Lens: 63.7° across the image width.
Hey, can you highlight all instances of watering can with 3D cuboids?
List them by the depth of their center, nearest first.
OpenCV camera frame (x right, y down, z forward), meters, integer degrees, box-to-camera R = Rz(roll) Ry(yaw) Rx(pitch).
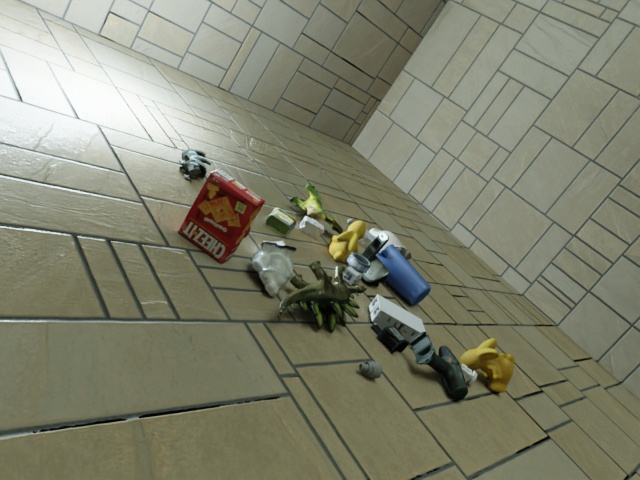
[{"bbox_3d":[0.282,0.016,2.325,0.345,0.103,0.229,21,24,-36],"label":"watering can"}]

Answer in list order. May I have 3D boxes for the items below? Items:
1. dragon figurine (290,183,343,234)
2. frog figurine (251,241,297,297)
[{"bbox_3d":[0.007,-0.111,2.200,0.121,0.245,0.408,-43,-15,9],"label":"dragon figurine"},{"bbox_3d":[-0.137,0.095,1.508,0.122,0.163,0.136,-17,-31,33],"label":"frog figurine"}]
